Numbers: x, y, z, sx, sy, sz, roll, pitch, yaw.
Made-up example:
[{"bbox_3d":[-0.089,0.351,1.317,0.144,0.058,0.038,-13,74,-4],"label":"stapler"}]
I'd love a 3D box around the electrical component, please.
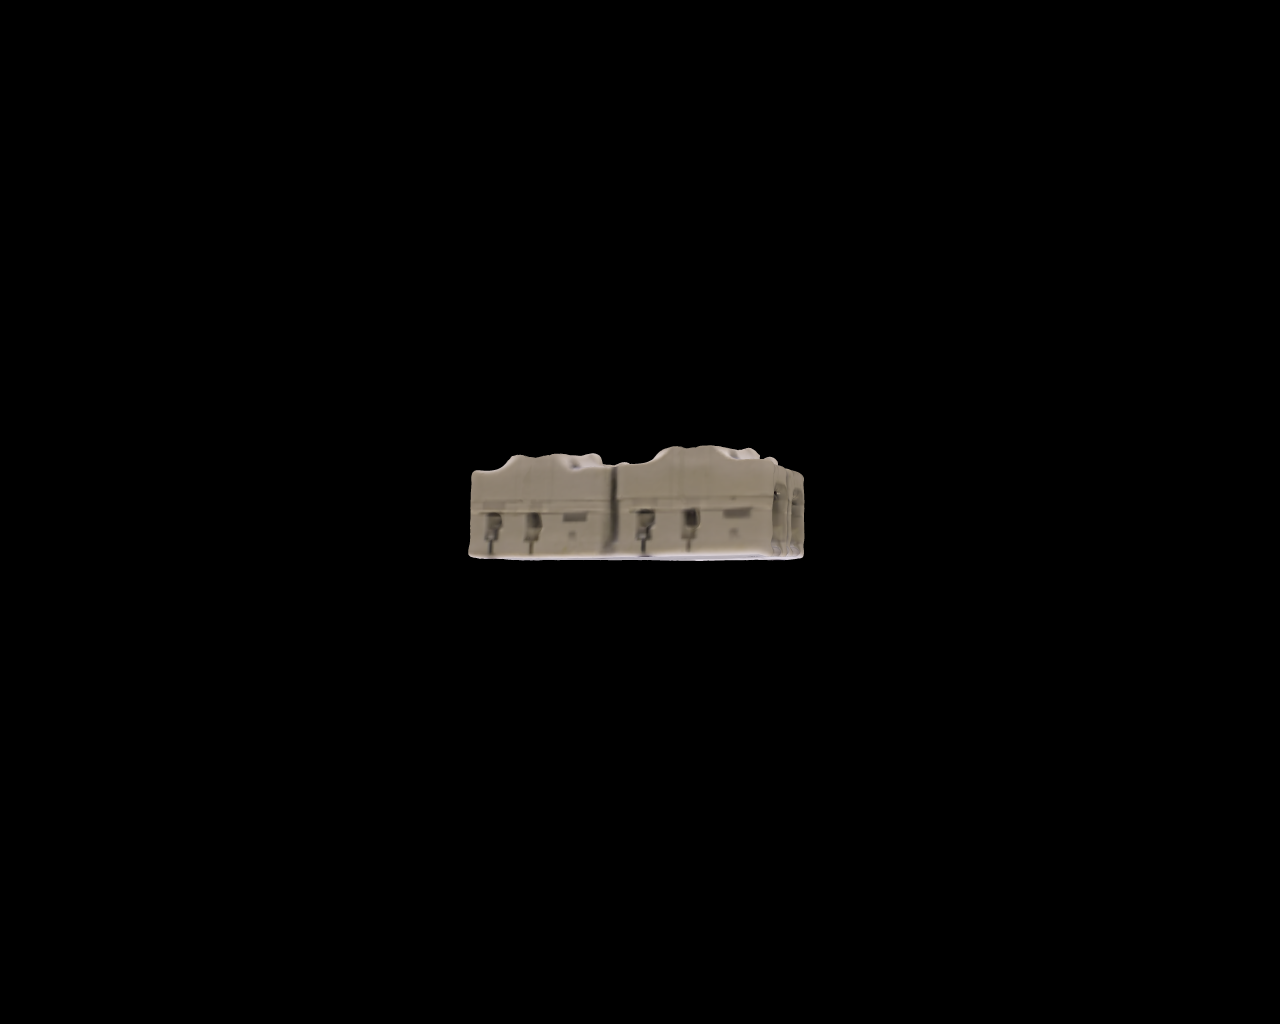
[{"bbox_3d":[0.001,-0.003,0.650,0.186,0.060,0.105,-1,-3,20],"label":"electrical component"}]
